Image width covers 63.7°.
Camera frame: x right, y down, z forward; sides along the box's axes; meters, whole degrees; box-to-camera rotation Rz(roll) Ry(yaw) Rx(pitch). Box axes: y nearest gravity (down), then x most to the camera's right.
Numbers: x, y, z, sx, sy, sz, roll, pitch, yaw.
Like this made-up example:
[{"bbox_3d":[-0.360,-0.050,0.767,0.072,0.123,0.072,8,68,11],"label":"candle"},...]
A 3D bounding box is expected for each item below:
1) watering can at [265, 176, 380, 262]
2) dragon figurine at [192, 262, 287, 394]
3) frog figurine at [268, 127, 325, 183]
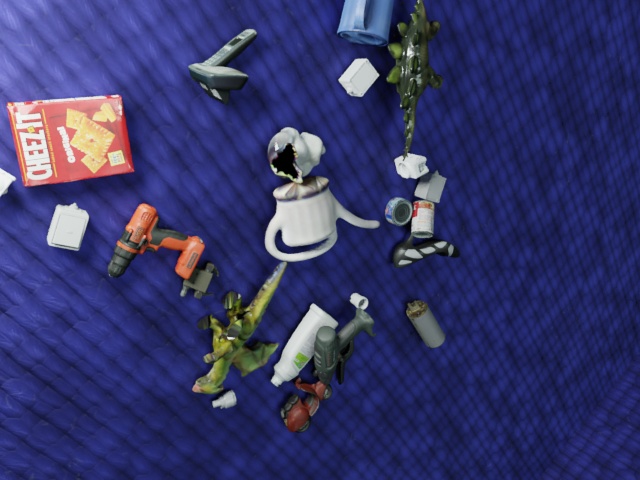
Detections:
[{"bbox_3d":[0.004,-0.071,1.401,0.350,0.105,0.220,-20,115,-23],"label":"watering can"},{"bbox_3d":[-0.194,0.262,1.404,0.413,0.124,0.238,-42,139,-12],"label":"dragon figurine"},{"bbox_3d":[-0.060,-0.232,1.338,0.135,0.122,0.163,60,36,-22],"label":"frog figurine"}]
